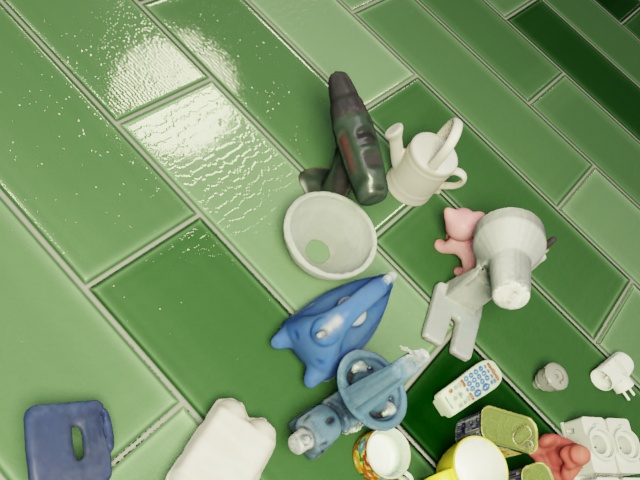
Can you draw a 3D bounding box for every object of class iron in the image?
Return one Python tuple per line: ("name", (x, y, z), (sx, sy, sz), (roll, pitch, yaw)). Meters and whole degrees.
("iron", (0.053, 0.108, 0.899), (0.118, 0.141, 0.259), (48, 55, 9))

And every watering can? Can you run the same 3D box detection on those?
("watering can", (0.202, -0.157, 1.082), (0.173, 0.194, 0.101), (10, 59, -17))

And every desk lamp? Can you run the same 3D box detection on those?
("desk lamp", (0.287, 0.073, 0.973), (0.118, 0.213, 0.203), (27, 55, -5))

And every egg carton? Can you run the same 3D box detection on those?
("egg carton", (-0.128, 0.293, 0.762), (0.107, 0.069, 0.150), (34, 55, -1))

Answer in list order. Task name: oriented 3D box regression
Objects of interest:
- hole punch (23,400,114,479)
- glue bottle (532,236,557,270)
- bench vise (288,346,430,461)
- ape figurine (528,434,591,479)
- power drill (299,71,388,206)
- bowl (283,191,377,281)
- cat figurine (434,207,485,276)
("hole punch", (-0.305, 0.251, 0.700), (0.101, 0.091, 0.108), (-7, 65, -26))
("glue bottle", (0.378, 0.038, 1.056), (0.078, 0.173, 0.037), (-11, 66, -27))
("bench vise", (0.061, 0.228, 0.786), (0.121, 0.219, 0.208), (39, 55, 3))
("ape figurine", (0.400, 0.353, 0.933), (0.076, 0.092, 0.078), (7, 59, -18))
("power drill", (0.035, -0.142, 0.996), (0.076, 0.208, 0.229), (-12, 67, -27))
("bowl", (0.009, 0.004, 0.983), (0.168, 0.074, 0.167), (10, 58, -17))
("cat figurine", (0.275, -0.005, 1.072), (0.067, 0.117, 0.127), (-30, 76, -33))
